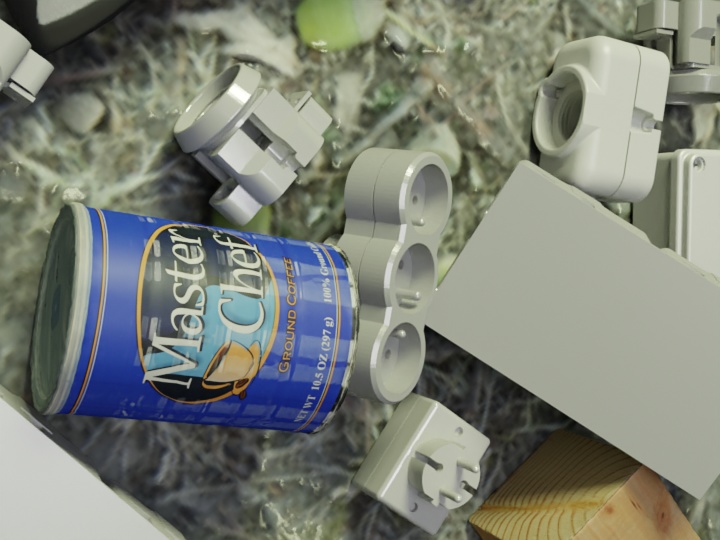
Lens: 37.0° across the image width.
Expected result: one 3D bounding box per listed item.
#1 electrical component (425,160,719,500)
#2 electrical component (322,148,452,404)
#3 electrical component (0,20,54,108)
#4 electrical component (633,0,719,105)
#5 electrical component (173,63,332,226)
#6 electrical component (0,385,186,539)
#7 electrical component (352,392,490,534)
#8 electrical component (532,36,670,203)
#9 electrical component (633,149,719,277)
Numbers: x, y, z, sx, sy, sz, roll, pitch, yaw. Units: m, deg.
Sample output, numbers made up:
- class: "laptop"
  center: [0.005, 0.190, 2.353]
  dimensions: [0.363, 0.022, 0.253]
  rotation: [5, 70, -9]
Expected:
- class: "electrical component"
  center: [0.143, 0.029, 0.620]
  dimensions: [0.186, 0.060, 0.105]
  rotation: [33, 104, 3]
- class: "electrical component"
  center: [0.000, 0.000, 0.601]
  dimensions: [0.052, 0.074, 0.138]
  rotation: [12, 88, -55]
- class: "electrical component"
  center: [-0.196, -0.095, 0.511]
  dimensions: [0.078, 0.058, 0.057]
  rotation: [36, 76, -22]
- class: "electrical component"
  center: [0.215, -0.138, 0.693]
  dimensions: [0.078, 0.058, 0.057]
  rotation: [2, 90, -25]
- class: "electrical component"
  center: [-0.061, -0.072, 0.573]
  dimensions: [0.057, 0.058, 0.078]
  rotation: [44, 76, -23]
- class: "electrical component"
  center: [-0.161, 0.144, 0.533]
  dimensions: [0.186, 0.060, 0.105]
  rotation: [45, 79, -17]
- class: "electrical component"
  center: [0.044, 0.115, 0.621]
  dimensions: [0.047, 0.077, 0.065]
  rotation: [37, 78, -22]
- class: "electrical component"
  center: [0.147, -0.093, 0.667]
  dimensions: [0.059, 0.054, 0.095]
  rotation: [8, 90, -25]
- class: "electrical component"
  center: [0.239, -0.024, 0.712]
  dimensions: [0.109, 0.056, 0.108]
  rotation: [-1, 94, -24]
